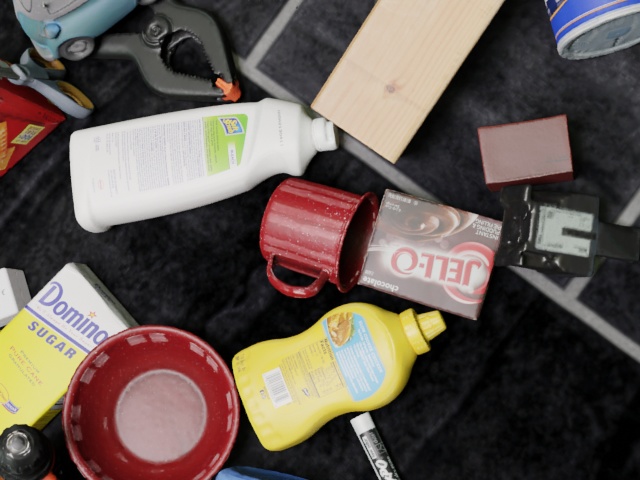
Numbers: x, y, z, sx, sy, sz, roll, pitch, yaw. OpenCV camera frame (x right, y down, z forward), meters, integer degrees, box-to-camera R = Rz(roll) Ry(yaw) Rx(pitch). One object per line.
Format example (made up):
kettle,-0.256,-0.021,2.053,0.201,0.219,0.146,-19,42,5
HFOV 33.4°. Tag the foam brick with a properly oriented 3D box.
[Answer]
foam brick,0.182,-0.075,0.939,0.078,0.051,0.053,-7,84,13

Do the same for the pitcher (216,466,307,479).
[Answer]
pitcher,-0.051,0.329,0.925,0.145,0.149,0.243,9,83,30

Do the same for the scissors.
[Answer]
scissors,-0.264,-0.141,0.993,0.096,0.201,0.016,44,104,-10

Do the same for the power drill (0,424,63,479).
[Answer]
power drill,-0.219,0.246,0.949,0.057,0.184,0.188,-38,82,-19

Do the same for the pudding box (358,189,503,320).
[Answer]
pudding box,0.100,0.014,0.954,0.113,0.039,0.090,16,88,12

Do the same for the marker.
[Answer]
marker,0.062,0.213,0.955,0.020,0.020,0.121,-28,78,9

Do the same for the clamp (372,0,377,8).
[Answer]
clamp,0.069,-0.261,0.994,0.120,0.039,0.171,-32,80,4

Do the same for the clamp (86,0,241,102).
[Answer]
clamp,-0.152,-0.210,1.044,0.210,0.036,0.164,33,93,19

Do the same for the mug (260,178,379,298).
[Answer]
mug,-0.006,0.001,0.954,0.082,0.093,0.117,17,61,20

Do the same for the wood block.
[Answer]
wood block,0.088,-0.179,0.931,0.091,0.090,0.206,34,101,1

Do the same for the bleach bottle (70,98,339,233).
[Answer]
bleach bottle,-0.106,-0.074,1.006,0.251,0.068,0.102,-8,83,11

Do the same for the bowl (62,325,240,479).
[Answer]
bowl,-0.151,0.161,0.985,0.162,0.055,0.162,0,78,2

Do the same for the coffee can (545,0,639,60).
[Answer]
coffee can,0.236,-0.240,0.916,0.103,0.102,0.140,-16,80,12

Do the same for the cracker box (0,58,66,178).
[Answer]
cracker box,-0.372,-0.087,1.020,0.214,0.164,0.072,-41,75,6

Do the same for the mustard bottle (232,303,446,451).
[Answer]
mustard bottle,0.023,0.110,0.955,0.192,0.058,0.096,-26,71,10

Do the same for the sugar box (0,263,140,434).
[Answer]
sugar box,-0.267,0.114,1.033,0.176,0.048,0.093,-46,77,7
